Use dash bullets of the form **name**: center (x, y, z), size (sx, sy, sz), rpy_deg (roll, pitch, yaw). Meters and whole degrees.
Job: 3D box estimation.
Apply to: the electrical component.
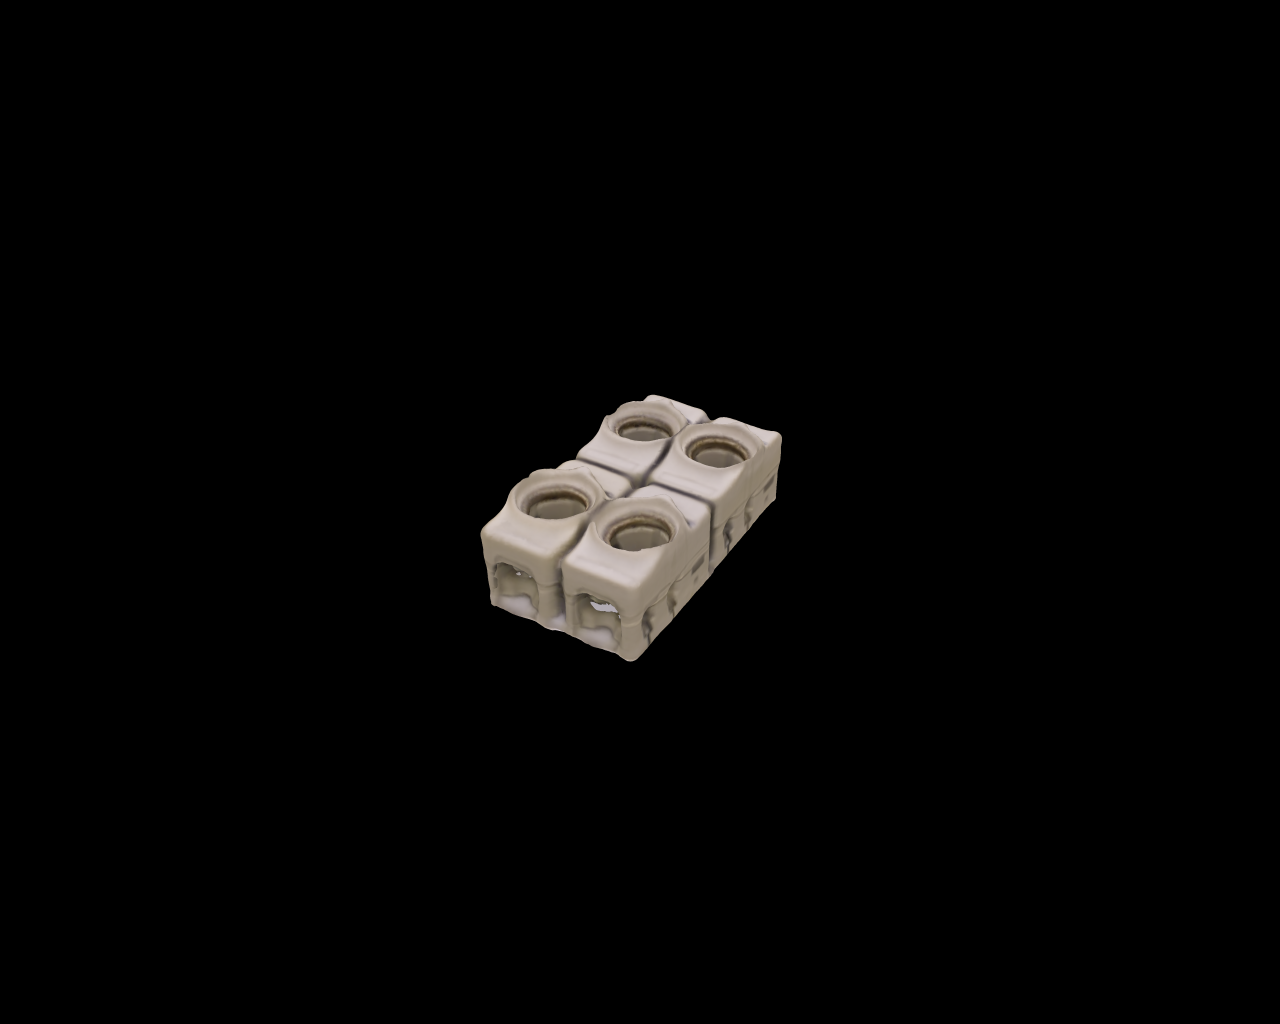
- **electrical component**: center (0.001, -0.003, 0.650), size (0.105, 0.060, 0.186), rpy_deg (20, 41, 25)
